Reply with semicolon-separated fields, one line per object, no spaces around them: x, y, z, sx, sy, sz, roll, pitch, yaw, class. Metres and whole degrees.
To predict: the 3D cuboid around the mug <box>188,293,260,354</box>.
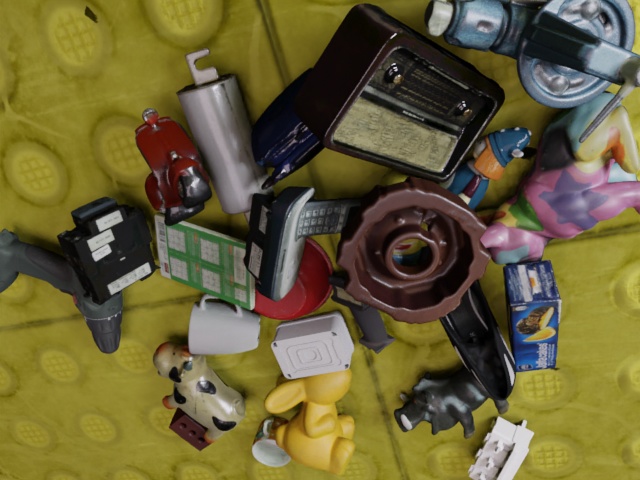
-0.148;0.130;0.851;0.107;0.081;0.109;5;113;-5;mug

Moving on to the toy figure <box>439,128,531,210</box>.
0.196;-0.082;0.668;0.058;0.064;0.154;13;130;-27;toy figure

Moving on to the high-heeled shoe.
0.191;0.097;0.728;0.086;0.145;0.248;-29;111;21;high-heeled shoe

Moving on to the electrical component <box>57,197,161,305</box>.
-0.307;0.008;0.783;0.058;0.115;0.134;13;123;37;electrical component

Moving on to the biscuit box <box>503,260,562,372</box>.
0.285;0.109;0.724;0.059;0.063;0.202;-9;140;16;biscuit box

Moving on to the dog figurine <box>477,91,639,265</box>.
0.268;-0.060;0.655;0.219;0.108;0.191;-20;113;22;dog figurine

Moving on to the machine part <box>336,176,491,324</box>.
0.108;0.012;0.637;0.179;0.056;0.179;0;117;1;machine part

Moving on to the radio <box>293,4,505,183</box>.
0.094;-0.148;0.580;0.229;0.073;0.131;6;127;-46;radio

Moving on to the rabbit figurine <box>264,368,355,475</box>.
-0.005;0.272;0.894;0.162;0.122;0.173;18;106;11;rabbit figurine

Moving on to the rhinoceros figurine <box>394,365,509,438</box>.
0.205;0.254;0.851;0.112;0.073;0.190;43;116;-15;rhinoceros figurine

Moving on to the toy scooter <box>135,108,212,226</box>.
-0.198;-0.096;0.706;0.075;0.184;0.135;-30;93;-23;toy scooter

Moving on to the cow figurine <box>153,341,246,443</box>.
-0.206;0.248;0.916;0.127;0.085;0.195;-35;105;31;cow figurine

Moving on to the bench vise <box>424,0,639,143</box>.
0.223;-0.196;0.524;0.223;0.241;0.128;17;117;-18;bench vise

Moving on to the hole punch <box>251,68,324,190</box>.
-0.030;-0.141;0.662;0.142;0.116;0.092;-36;99;24;hole punch

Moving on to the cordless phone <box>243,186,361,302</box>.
-0.001;-0.001;0.725;0.184;0.089;0.146;-5;120;-31;cordless phone

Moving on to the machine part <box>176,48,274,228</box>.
-0.121;-0.124;0.704;0.079;0.079;0.242;-11;117;15;machine part

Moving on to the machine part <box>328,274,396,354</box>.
0.064;0.109;0.807;0.084;0.039;0.138;5;133;47;machine part

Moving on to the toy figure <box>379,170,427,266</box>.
0.098;-0.007;0.710;0.082;0.089;0.180;-7;125;-24;toy figure

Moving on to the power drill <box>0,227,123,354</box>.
-0.421;0.074;0.863;0.207;0.086;0.231;16;118;6;power drill
